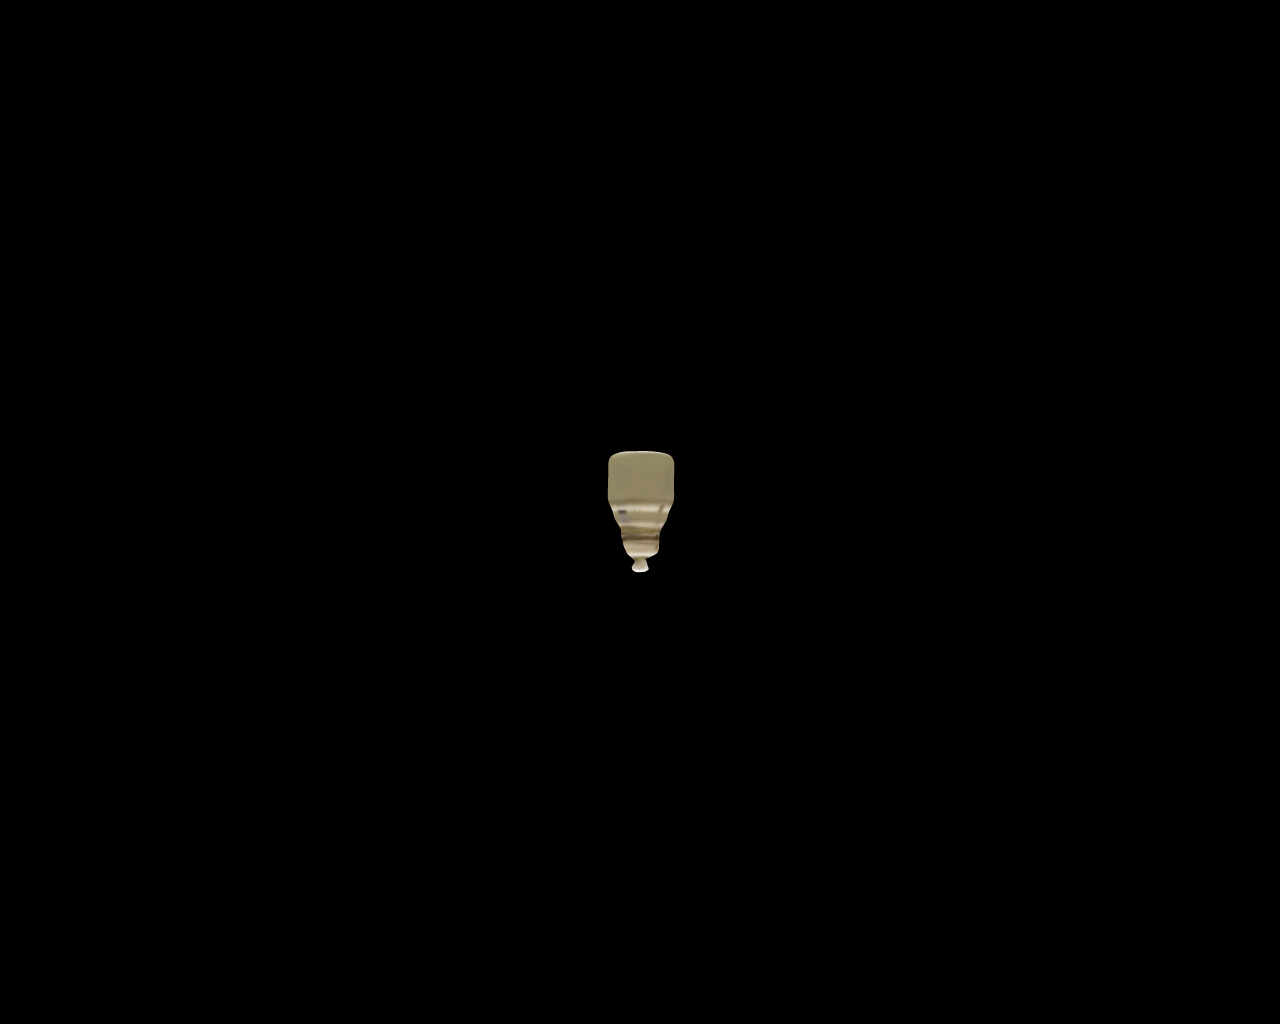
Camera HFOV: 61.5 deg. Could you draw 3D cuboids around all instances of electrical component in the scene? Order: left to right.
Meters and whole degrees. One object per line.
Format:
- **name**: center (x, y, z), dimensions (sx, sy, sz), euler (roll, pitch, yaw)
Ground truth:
- **electrical component**: center (0.001, -0.003, 0.650), dimensions (0.040, 0.078, 0.040), euler (0, -3, 0)
